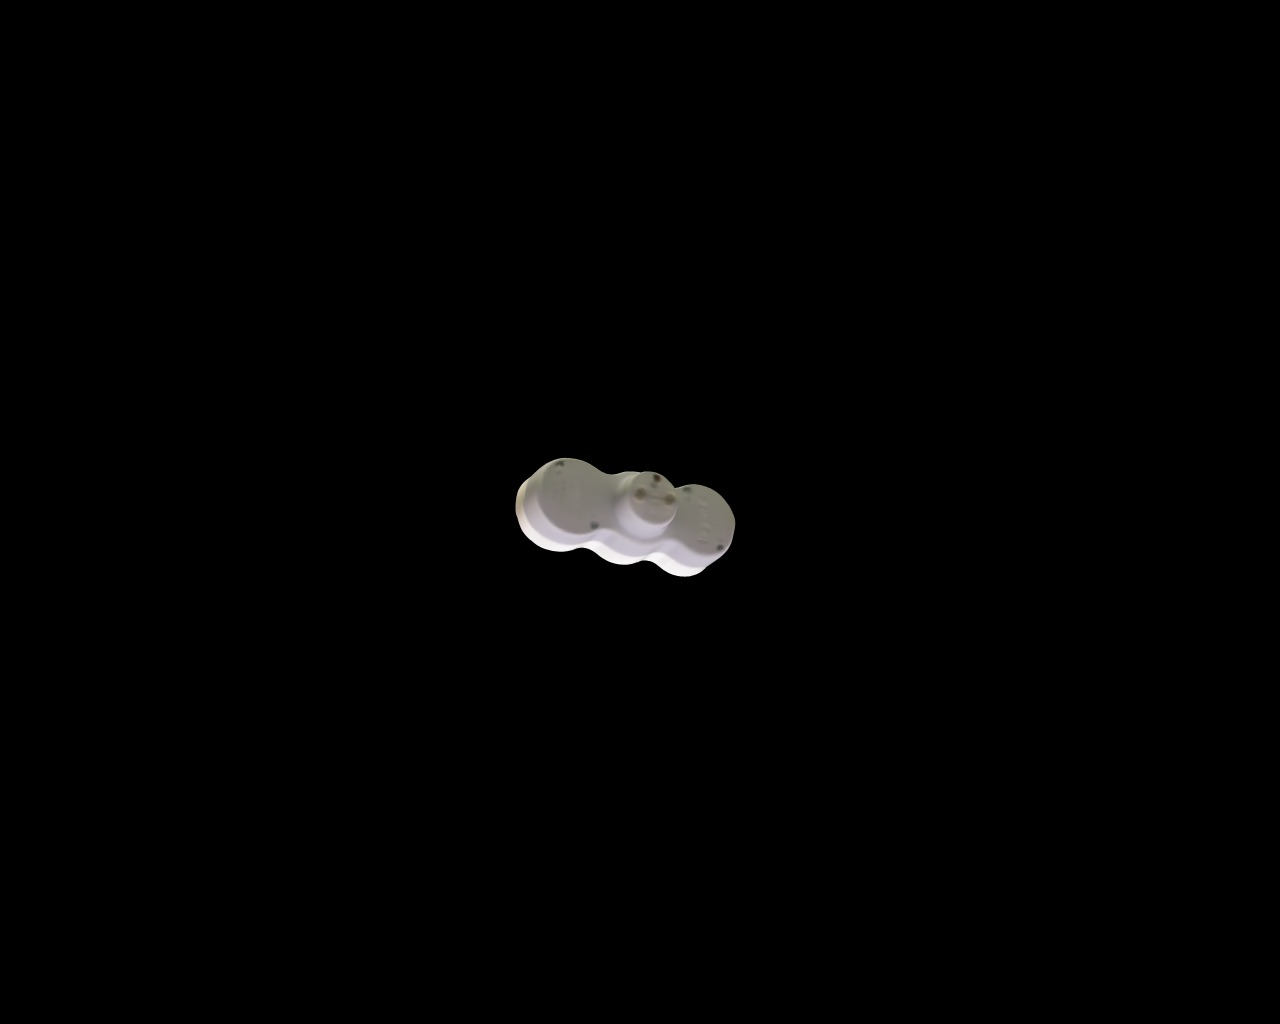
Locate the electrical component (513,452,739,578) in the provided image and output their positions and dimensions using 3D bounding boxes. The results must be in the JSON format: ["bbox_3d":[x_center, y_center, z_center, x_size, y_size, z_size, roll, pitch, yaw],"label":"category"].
[{"bbox_3d":[0.001,-0.003,0.650,0.138,0.052,0.073,12,-27,-25],"label":"electrical component"}]
